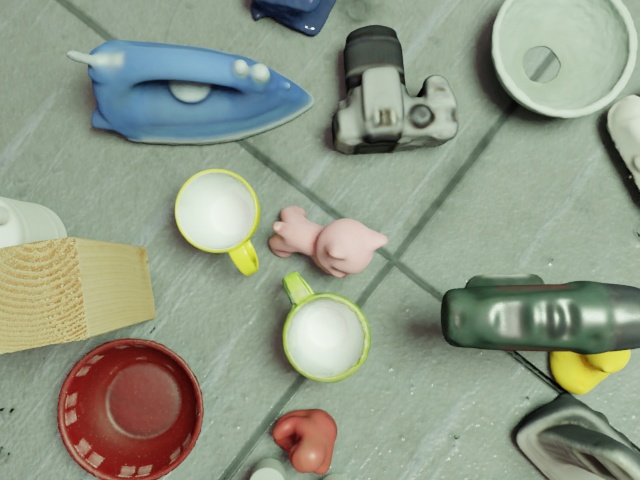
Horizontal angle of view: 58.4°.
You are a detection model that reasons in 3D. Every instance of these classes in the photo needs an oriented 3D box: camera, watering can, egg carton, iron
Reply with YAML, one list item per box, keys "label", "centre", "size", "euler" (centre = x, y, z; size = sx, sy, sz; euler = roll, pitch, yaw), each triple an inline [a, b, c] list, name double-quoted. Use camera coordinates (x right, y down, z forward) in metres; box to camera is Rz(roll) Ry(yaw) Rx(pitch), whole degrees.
- label: "camera"
  centre: [0.082, -0.175, 0.657]
  size: [0.143, 0.100, 0.137]
  euler: [-5, 87, -1]
- label: "watering can"
  centre: [-0.357, -0.004, 0.593]
  size: [0.173, 0.194, 0.101]
  euler: [33, 87, 1]
- label: "egg carton"
  centre: [0.410, -0.110, 0.677]
  size: [0.107, 0.069, 0.150]
  euler: [-29, 88, -2]
- label: "iron"
  centre: [-0.135, -0.176, 0.632]
  size: [0.258, 0.141, 0.119]
  euler: [1, 87, -1]

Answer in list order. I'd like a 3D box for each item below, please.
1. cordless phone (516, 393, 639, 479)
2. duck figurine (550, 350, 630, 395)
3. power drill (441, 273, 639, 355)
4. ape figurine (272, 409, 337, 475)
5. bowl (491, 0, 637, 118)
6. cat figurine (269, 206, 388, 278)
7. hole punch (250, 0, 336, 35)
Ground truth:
- label: "cordless phone"
  centre: [0.303, 0.244, 0.600]
  size: [0.147, 0.185, 0.094]
  euler: [41, 87, 1]
- label: "duck figurine"
  centre: [0.316, 0.131, 0.655]
  size: [0.077, 0.086, 0.104]
  euler: [26, 87, 0]
- label: "power drill"
  centre: [0.232, 0.074, 0.595]
  size: [0.229, 0.208, 0.076]
  euler: [-2, 87, -1]
- label: "ape figurine"
  centre: [-0.014, 0.231, 0.641]
  size: [0.076, 0.092, 0.078]
  euler: [-29, 88, -2]
- label: "bowl"
  centre: [0.275, -0.218, 0.676]
  size: [0.167, 0.074, 0.167]
  euler: [0, 87, -1]
- label: "cat figurine"
  centre: [0.006, 0.002, 0.639]
  size: [0.128, 0.117, 0.067]
  euler: [18, 87, 0]
- label: "hole punch"
  centre: [-0.028, -0.309, 0.666]
  size: [0.101, 0.091, 0.109]
  euler: [23, 87, 0]
